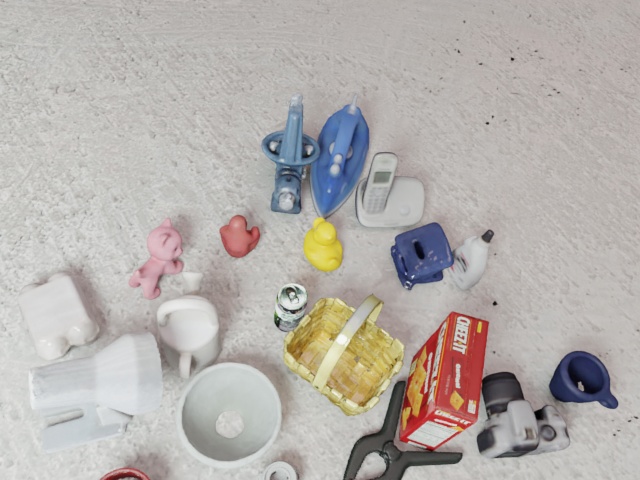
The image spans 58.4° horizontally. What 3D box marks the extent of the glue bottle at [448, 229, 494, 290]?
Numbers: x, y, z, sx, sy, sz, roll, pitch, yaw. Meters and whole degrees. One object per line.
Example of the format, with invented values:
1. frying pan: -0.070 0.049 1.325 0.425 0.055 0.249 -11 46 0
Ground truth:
1. glue bottle: 0.297 0.028 1.105 0.037 0.173 0.078 -20 64 -20

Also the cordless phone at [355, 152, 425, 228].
1. cordless phone: 0.151 -0.106 1.154 0.148 0.185 0.094 -4 60 -12

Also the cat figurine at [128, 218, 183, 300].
1. cat figurine: -0.294 0.028 1.038 0.067 0.118 0.128 29 59 9

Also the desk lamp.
1. desk lamp: -0.332 0.228 0.853 0.203 0.213 0.118 -12 62 -16

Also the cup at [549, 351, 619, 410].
1. cup: 0.469 0.267 1.035 0.092 0.095 0.117 -38 71 -27

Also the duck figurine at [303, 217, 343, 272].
1. duck figurine: 0.010 0.004 1.122 0.078 0.086 0.104 -15 62 -17

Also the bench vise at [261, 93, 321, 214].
1. bench vise: -0.047 -0.166 1.137 0.122 0.220 0.207 -10 61 -15

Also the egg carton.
1. egg carton: -0.448 0.129 0.979 0.107 0.069 0.150 -26 66 -23

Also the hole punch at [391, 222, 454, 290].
1. hole punch: 0.201 0.030 1.135 0.101 0.091 0.108 -8 61 -14

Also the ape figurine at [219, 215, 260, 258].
1. ape figurine: -0.156 -0.014 1.102 0.078 0.092 0.076 18 58 2

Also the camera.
1. camera: 0.344 0.299 0.991 0.143 0.101 0.136 0 59 -10

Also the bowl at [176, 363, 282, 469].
1. bowl: -0.147 0.289 0.930 0.167 0.075 0.167 4 58 -7

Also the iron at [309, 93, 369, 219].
1. iron: 0.043 -0.182 1.208 0.118 0.141 0.258 15 58 0

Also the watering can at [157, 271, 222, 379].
1. watering can: -0.216 0.134 0.941 0.101 0.194 0.172 -17 63 -18
